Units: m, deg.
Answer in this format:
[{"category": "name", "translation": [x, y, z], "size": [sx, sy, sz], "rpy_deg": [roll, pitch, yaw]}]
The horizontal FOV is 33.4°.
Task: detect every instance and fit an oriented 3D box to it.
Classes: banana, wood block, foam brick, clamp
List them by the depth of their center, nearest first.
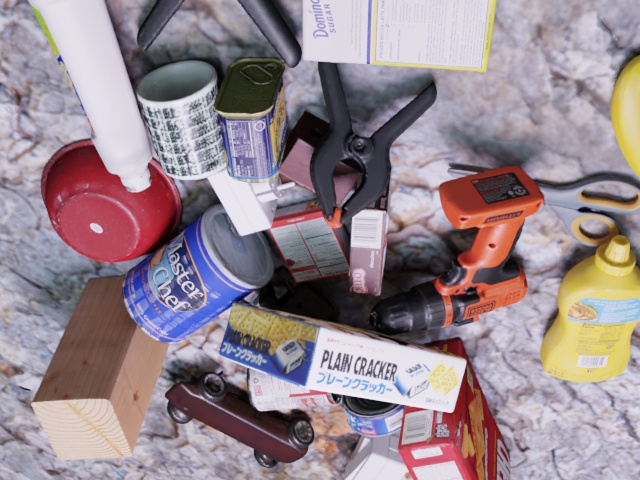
[{"category": "clamp", "translation": [-0.107, -0.255, 0.986], "size": [0.165, 0.036, 0.210], "rpy_deg": [2, 125, 13]}, {"category": "banana", "translation": [0.325, -0.101, 1.038], "size": [0.070, 0.037, 0.197], "rpy_deg": [-14, 124, 19]}, {"category": "clamp", "translation": [0.029, -0.099, 1.038], "size": [0.120, 0.039, 0.171], "rpy_deg": [25, 84, 2]}, {"category": "foam brick", "translation": [0.003, -0.083, 1.093], "size": [0.078, 0.053, 0.051], "rpy_deg": [27, 127, -13]}, {"category": "wood block", "translation": [-0.238, 0.139, 1.207], "size": [0.090, 0.206, 0.091], "rpy_deg": [-5, 126, 12]}]

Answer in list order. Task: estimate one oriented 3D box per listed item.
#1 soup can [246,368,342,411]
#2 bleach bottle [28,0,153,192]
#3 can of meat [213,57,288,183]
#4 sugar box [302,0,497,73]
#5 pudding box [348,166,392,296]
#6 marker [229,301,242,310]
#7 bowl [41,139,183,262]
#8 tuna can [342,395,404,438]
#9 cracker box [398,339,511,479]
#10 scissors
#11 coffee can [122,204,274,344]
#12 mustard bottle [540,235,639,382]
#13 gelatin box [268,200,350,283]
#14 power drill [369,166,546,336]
[{"category": "soup can", "translation": [-0.030, 0.169, 1.285], "size": [0.102, 0.068, 0.068], "rpy_deg": [-8, 126, 15]}, {"category": "bleach bottle", "translation": [-0.215, -0.153, 1.044], "size": [0.068, 0.103, 0.251], "rpy_deg": [-25, 126, -12]}, {"category": "can of meat", "translation": [-0.064, -0.117, 1.047], "size": [0.057, 0.102, 0.084], "rpy_deg": [2, 130, 9]}, {"category": "sugar box", "translation": [0.073, -0.210, 0.989], "size": [0.176, 0.048, 0.093], "rpy_deg": [7, 128, 8]}, {"category": "pudding box", "translation": [0.052, -0.012, 1.118], "size": [0.039, 0.090, 0.113], "rpy_deg": [6, 128, 3]}, {"category": "marker", "translation": [-0.085, 0.088, 1.262], "size": [0.121, 0.020, 0.020], "rpy_deg": [37, 124, -19]}, {"category": "bowl", "translation": [-0.236, -0.029, 1.172], "size": [0.162, 0.055, 0.162], "rpy_deg": [5, 128, 6]}, {"category": "tuna can", "translation": [0.070, 0.194, 1.278], "size": [0.086, 0.086, 0.034], "rpy_deg": [-7, 125, 14]}, {"category": "cracker box", "translation": [0.165, 0.250, 1.257], "size": [0.072, 0.164, 0.213], "rpy_deg": [-13, 124, 21]}, {"category": "scissors", "translation": [0.235, -0.034, 1.118], "size": [0.202, 0.016, 0.096], "rpy_deg": [1, 128, 8]}, {"category": "coffee can", "translation": [-0.135, 0.039, 1.178], "size": [0.141, 0.102, 0.102], "rpy_deg": [-35, 116, 30]}, {"category": "mustard bottle", "translation": [0.303, 0.072, 1.155], "size": [0.096, 0.058, 0.192], "rpy_deg": [2, 132, -3]}, {"category": "gelatin box", "translation": [-0.008, 0.002, 1.171], "size": [0.073, 0.030, 0.089], "rpy_deg": [-12, 122, 24]}, {"category": "power drill", "translation": [0.144, 0.017, 1.095], "size": [0.184, 0.057, 0.188], "rpy_deg": [-15, 141, -21]}]
